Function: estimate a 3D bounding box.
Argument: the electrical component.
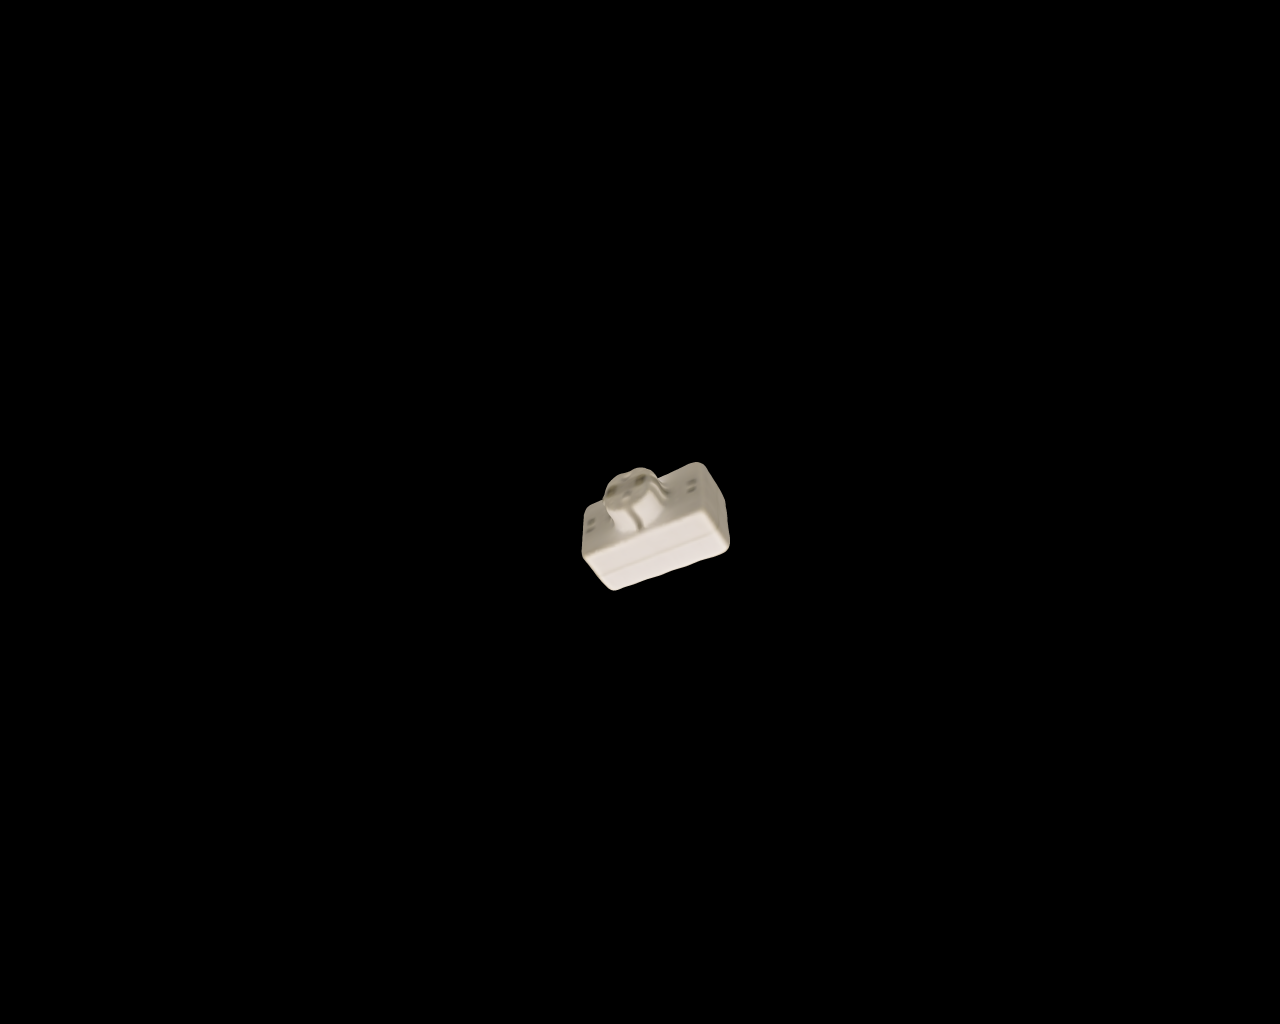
[{"bbox_3d":[0.001,-0.003,0.650,0.083,0.075,0.047,-22,38,18],"label":"electrical component"}]
